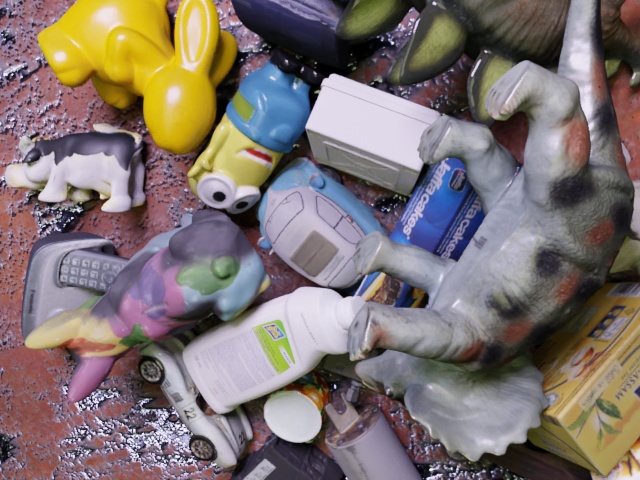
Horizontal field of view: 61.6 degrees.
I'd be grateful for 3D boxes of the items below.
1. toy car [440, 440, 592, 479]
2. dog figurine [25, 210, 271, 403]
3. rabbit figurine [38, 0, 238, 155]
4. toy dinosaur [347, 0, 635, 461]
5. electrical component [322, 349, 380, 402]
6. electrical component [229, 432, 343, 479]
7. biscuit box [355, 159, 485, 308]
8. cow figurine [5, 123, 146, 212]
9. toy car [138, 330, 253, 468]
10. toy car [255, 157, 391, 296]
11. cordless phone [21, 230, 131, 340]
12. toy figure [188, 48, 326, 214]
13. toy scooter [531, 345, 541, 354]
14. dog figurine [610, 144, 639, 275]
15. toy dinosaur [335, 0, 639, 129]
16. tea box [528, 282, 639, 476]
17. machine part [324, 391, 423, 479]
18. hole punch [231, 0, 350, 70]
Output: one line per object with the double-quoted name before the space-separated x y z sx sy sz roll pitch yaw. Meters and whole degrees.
"toy car" 0.213 0.223 0.579 0.202 0.089 0.053 25 112 7
"dog figurine" -0.179 0.071 0.555 0.192 0.219 0.108 0 125 59
"rabbit figurine" -0.157 -0.166 0.536 0.162 0.121 0.173 -36 75 0
"toy dinosaur" 0.146 0.007 0.397 0.192 0.131 0.404 25 112 -18
"electrical component" 0.033 0.135 0.615 0.063 0.021 0.094 15 85 10
"electrical component" -0.037 0.318 0.689 0.134 0.058 0.115 42 114 -2
"biscuit box" 0.103 0.011 0.513 0.063 0.059 0.202 9 118 -34
"cow figurine" -0.284 -0.089 0.617 0.167 0.068 0.098 10 103 8
"toy car" -0.154 0.189 0.669 0.056 0.073 0.201 -25 100 23
"toy car" -0.001 -0.002 0.556 0.161 0.103 0.109 43 113 0
"cordless phone" -0.260 0.071 0.664 0.184 0.089 0.146 14 111 -11
"toy figure" -0.067 -0.106 0.549 0.082 0.089 0.180 29 110 -14
"toy scooter" 0.154 0.112 0.568 0.184 0.075 0.135 2 105 18
"dog figurine" 0.242 0.007 0.515 0.172 0.121 0.190 25 144 -20
"toy dinosaur" 0.115 -0.201 0.397 0.471 0.105 0.198 23 106 -21
"tea box" 0.257 0.116 0.488 0.169 0.098 0.068 -42 95 -12
"machine part" 0.079 0.284 0.638 0.079 0.079 0.243 -28 98 21
"hole punch" -0.018 -0.210 0.491 0.142 0.116 0.092 27 120 5
